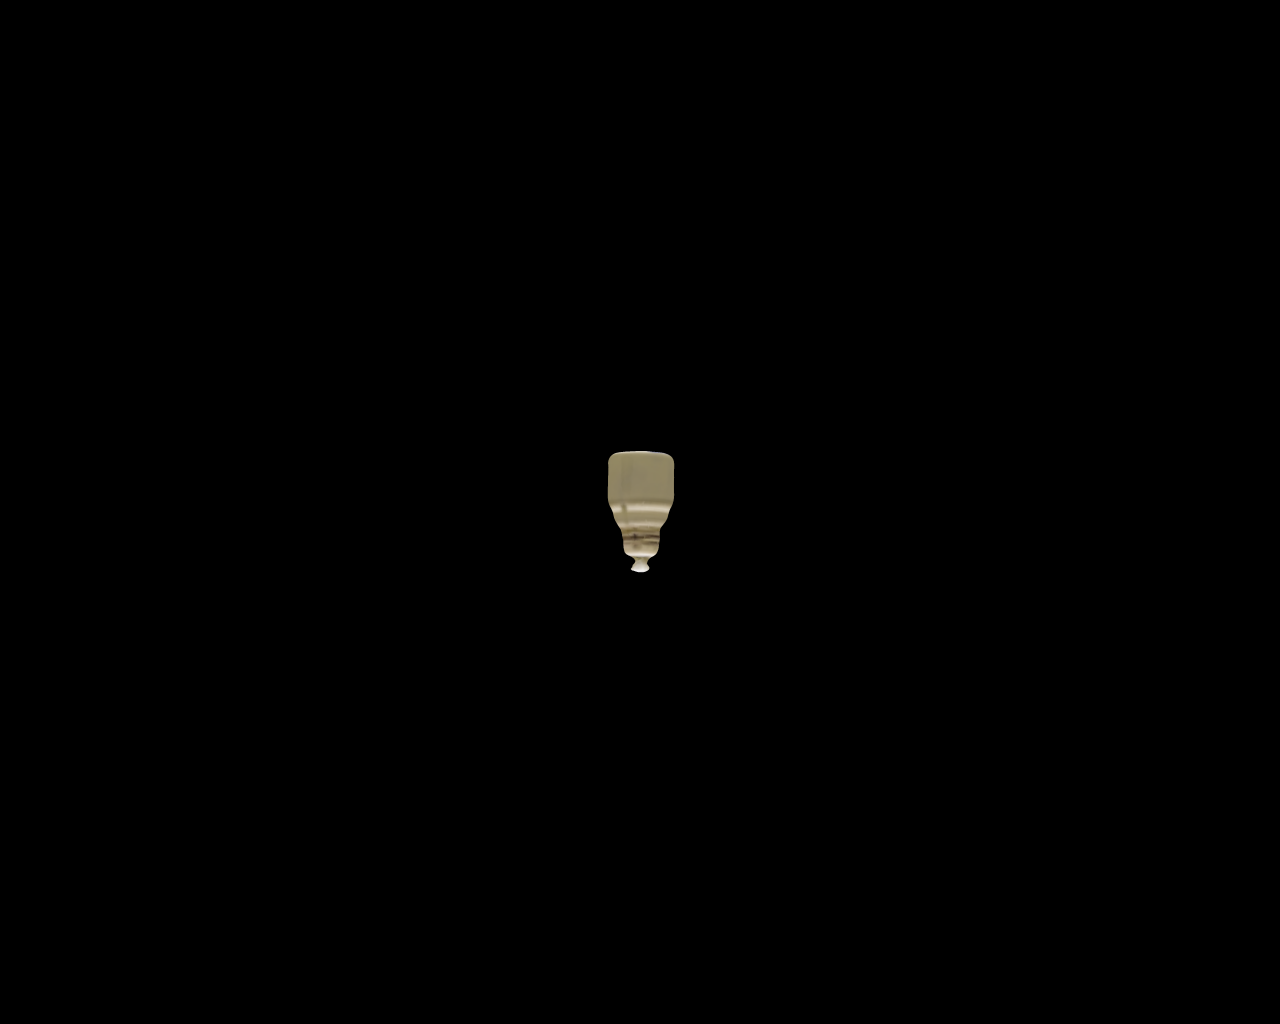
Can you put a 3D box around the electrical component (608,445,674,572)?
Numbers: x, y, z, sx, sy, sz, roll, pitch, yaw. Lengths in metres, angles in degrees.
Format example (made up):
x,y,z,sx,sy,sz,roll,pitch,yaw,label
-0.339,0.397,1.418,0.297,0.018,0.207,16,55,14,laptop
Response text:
x,y,z,sx,sy,sz,roll,pitch,yaw,label
0.001,-0.003,0.650,0.040,0.078,0.040,0,-5,0,electrical component
